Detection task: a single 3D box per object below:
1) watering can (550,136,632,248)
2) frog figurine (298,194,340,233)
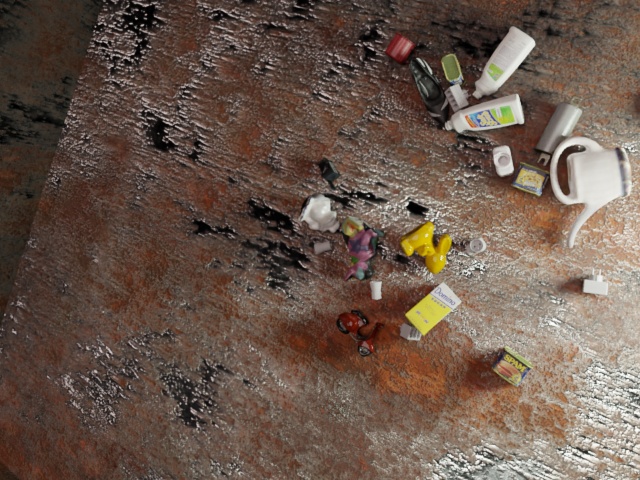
[{"bbox_3d":[0.846,-0.155,1.603,0.223,0.347,0.104,-8,4,21],"label":"watering can"},{"bbox_3d":[0.006,-0.100,1.982,0.159,0.138,0.123,24,-2,-12],"label":"frog figurine"}]
